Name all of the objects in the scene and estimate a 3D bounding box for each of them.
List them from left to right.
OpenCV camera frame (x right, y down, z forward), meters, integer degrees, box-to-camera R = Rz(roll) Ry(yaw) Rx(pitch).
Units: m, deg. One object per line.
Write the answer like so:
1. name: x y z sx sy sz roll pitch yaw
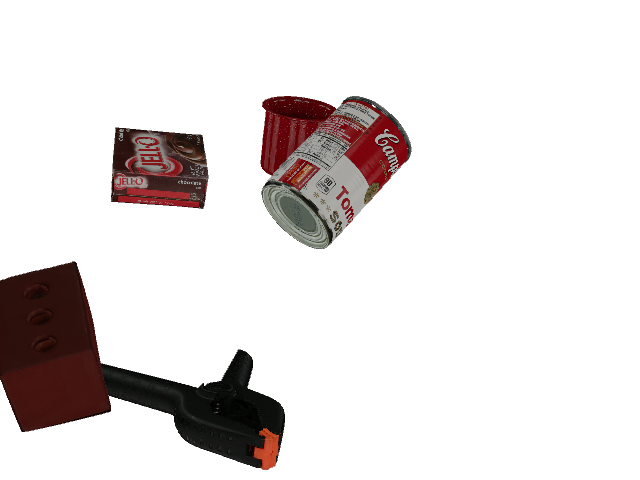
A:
1. foam brick: -0.156 0.061 0.613 0.053 0.051 0.078 -14 42 -11
2. pudding box: -0.159 -0.072 1.047 0.090 0.039 0.113 5 24 -12
3. clamp: -0.086 0.141 0.932 0.164 0.036 0.210 -6 17 -39
4. mug: -0.023 -0.125 1.299 0.093 0.081 0.117 17 25 20
5. soup can: 0.012 -0.052 0.808 0.102 0.068 0.069 -48 23 -23
